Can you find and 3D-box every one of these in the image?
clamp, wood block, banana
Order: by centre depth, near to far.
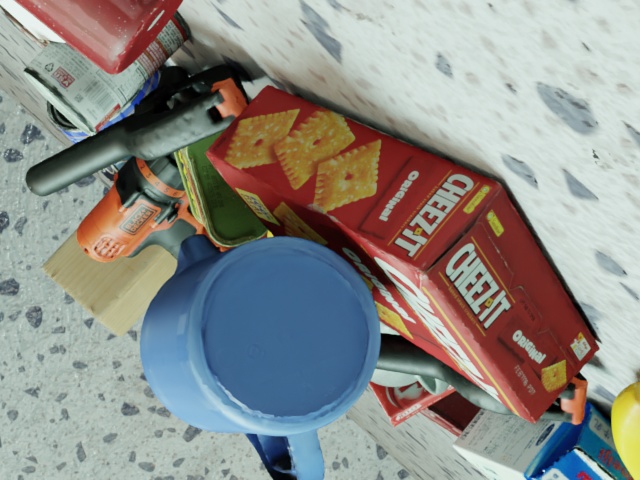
[{"bbox_3d":[0.224,0.142,0.664,0.197,0.037,0.070,46,154,-28],"label":"banana"},{"bbox_3d":[0.111,0.076,0.728,0.172,0.120,0.039,18,125,33],"label":"clamp"},{"bbox_3d":[-0.110,-0.095,0.781,0.210,0.164,0.036,-7,122,48],"label":"clamp"},{"bbox_3d":[-0.180,-0.009,1.121,0.091,0.206,0.090,40,171,14],"label":"wood block"}]

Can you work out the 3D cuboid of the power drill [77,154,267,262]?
[{"bbox_3d":[-0.094,-0.024,0.951,0.187,0.185,0.057,30,-149,-34],"label":"power drill"}]

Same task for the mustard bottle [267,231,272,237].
[{"bbox_3d":[-0.006,0.001,0.847,0.192,0.058,0.096,104,144,-69],"label":"mustard bottle"}]

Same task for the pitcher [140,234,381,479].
[{"bbox_3d":[-0.038,0.073,0.680,0.149,0.145,0.243,26,169,-8],"label":"pitcher"}]

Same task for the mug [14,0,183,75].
[{"bbox_3d":[-0.124,-0.154,0.625,0.081,0.093,0.117,38,-158,-7],"label":"mug"}]

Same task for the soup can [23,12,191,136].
[{"bbox_3d":[-0.150,-0.132,0.757,0.068,0.102,0.068,41,171,8],"label":"soup can"}]

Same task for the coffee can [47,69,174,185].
[{"bbox_3d":[-0.165,-0.099,0.970,0.103,0.102,0.140,35,168,40],"label":"coffee can"}]

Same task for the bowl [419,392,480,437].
[{"bbox_3d":[0.111,0.140,1.024,0.162,0.055,0.162,34,174,4],"label":"bowl"}]

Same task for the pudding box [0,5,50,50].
[{"bbox_3d":[-0.277,-0.216,1.105,0.113,0.039,0.090,41,171,7],"label":"pudding box"}]

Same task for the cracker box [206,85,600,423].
[{"bbox_3d":[0.046,0.005,0.653,0.214,0.072,0.164,32,167,47],"label":"cracker box"}]

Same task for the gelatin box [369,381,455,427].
[{"bbox_3d":[0.073,0.107,0.937,0.089,0.073,0.030,60,179,29],"label":"gelatin box"}]

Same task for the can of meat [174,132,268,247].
[{"bbox_3d":[-0.076,-0.052,0.830,0.084,0.057,0.102,-134,28,-70],"label":"can of meat"}]
